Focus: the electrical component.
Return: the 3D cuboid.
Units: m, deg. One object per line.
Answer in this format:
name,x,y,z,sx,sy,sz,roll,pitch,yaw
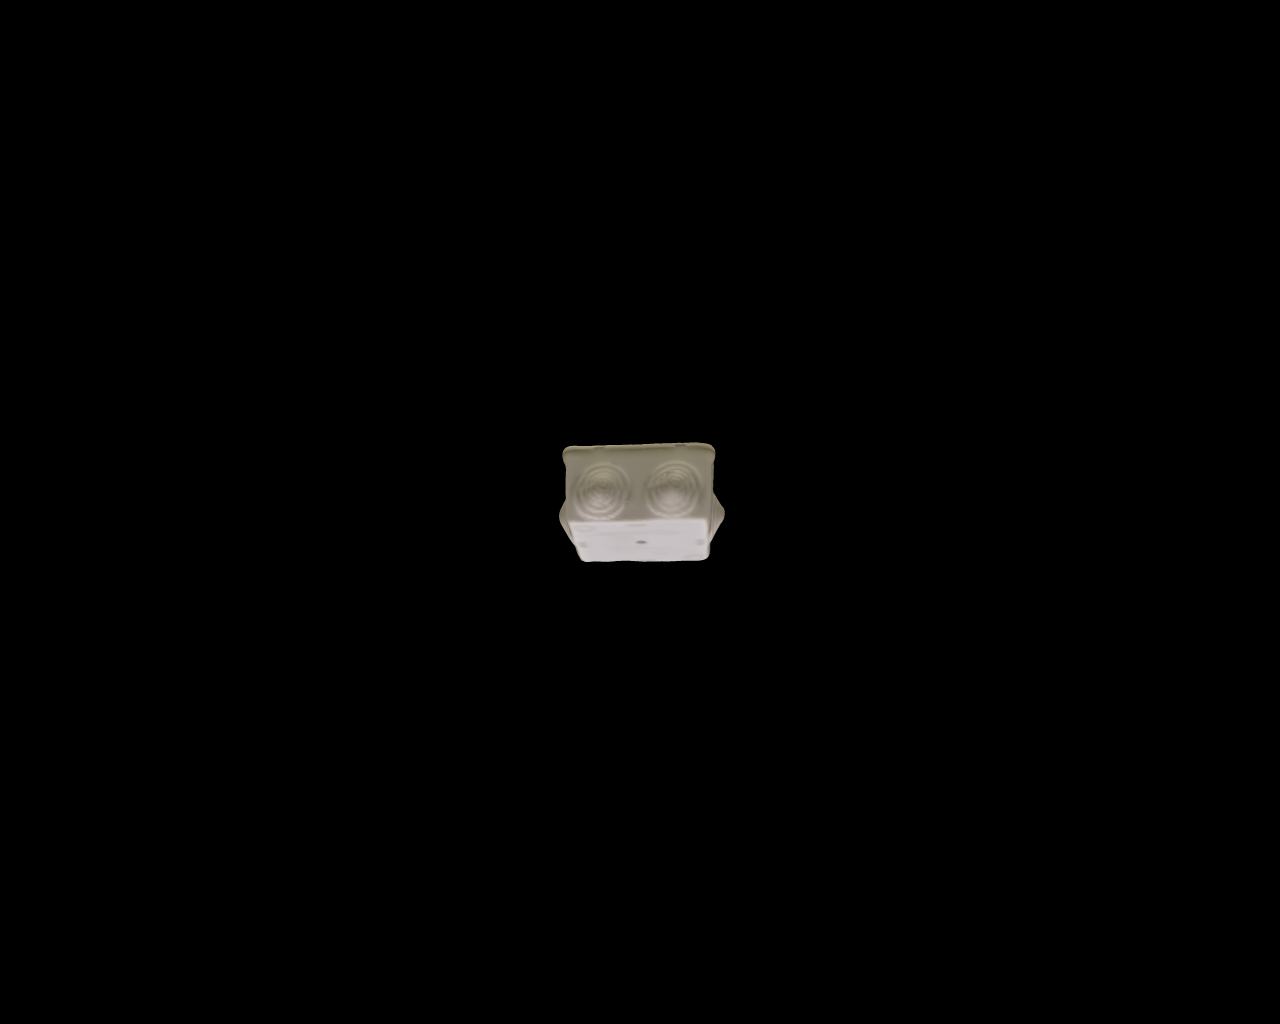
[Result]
electrical component,0.001,-0.003,0.650,0.100,0.048,0.099,-1,-19,2
